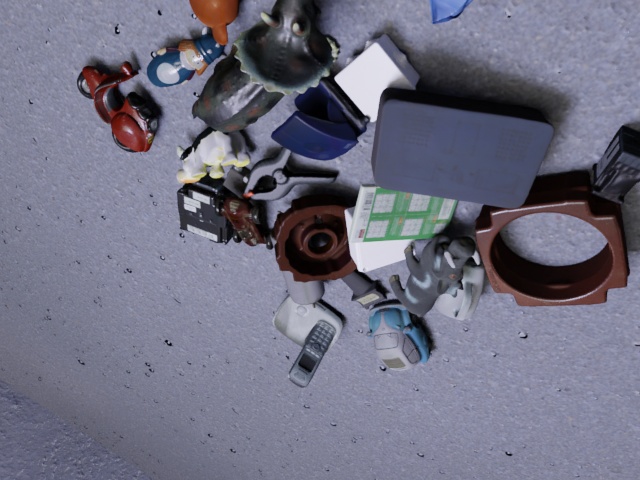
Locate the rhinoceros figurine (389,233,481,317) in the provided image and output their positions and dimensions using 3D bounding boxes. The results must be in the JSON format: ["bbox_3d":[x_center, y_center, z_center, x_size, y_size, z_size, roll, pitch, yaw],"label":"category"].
[{"bbox_3d":[0.191,0.057,0.905,0.073,0.112,0.190,-1,141,-28],"label":"rhinoceros figurine"}]

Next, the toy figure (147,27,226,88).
[{"bbox_3d":[-0.222,-0.297,0.894,0.155,0.058,0.064,-11,160,33],"label":"toy figure"}]

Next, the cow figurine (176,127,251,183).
[{"bbox_3d":[-0.209,-0.162,0.988,0.167,0.068,0.098,-15,86,34],"label":"cow figurine"}]

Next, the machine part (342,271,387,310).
[{"bbox_3d":[0.068,0.085,1.088,0.139,0.039,0.084,40,143,-12],"label":"machine part"}]

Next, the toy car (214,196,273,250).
[{"bbox_3d":[-0.142,-0.026,1.044,0.089,0.053,0.202,9,159,8],"label":"toy car"}]

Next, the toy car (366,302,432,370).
[{"bbox_3d":[0.159,0.213,1.105,0.109,0.103,0.161,-13,119,36],"label":"toy car"}]

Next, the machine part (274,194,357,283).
[{"bbox_3d":[-0.002,-0.003,0.980,0.179,0.056,0.179,-6,124,-9],"label":"machine part"}]

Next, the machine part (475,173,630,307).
[{"bbox_3d":[0.357,0.004,0.830,0.201,0.087,0.201,-7,126,32],"label":"machine part"}]

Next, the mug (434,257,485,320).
[{"bbox_3d":[0.248,0.080,0.945,0.081,0.109,0.107,13,122,6],"label":"mug"}]

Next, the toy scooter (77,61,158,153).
[{"bbox_3d":[-0.359,-0.253,0.991,0.135,0.075,0.183,-23,110,38],"label":"toy scooter"}]

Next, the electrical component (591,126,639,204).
[{"bbox_3d":[0.412,-0.113,0.707,0.048,0.075,0.119,23,139,7],"label":"electrical component"}]

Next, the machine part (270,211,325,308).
[{"bbox_3d":[-0.043,0.046,1.082,0.079,0.079,0.242,5,129,24],"label":"machine part"}]

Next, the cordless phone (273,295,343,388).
[{"bbox_3d":[-0.047,0.215,1.156,0.146,0.184,0.088,35,140,-4],"label":"cordless phone"}]

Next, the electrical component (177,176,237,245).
[{"bbox_3d":[-0.228,-0.066,1.096,0.115,0.058,0.134,20,134,8],"label":"electrical component"}]

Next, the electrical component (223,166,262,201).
[{"bbox_3d":[-0.146,-0.104,1.028,0.078,0.045,0.102,38,135,-8],"label":"electrical component"}]

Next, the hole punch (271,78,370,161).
[{"bbox_3d":[-0.003,-0.172,0.841,0.115,0.092,0.142,44,153,-13],"label":"hole punch"}]

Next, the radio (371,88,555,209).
[{"bbox_3d":[0.189,-0.127,0.753,0.230,0.073,0.131,9,118,0],"label":"radio"}]

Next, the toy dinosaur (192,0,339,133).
[{"bbox_3d":[-0.110,-0.229,0.797,0.405,0.192,0.131,-30,108,40],"label":"toy dinosaur"}]

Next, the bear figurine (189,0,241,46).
[{"bbox_3d":[-0.130,-0.382,0.745,0.132,0.120,0.195,-23,156,-6],"label":"bear figurine"}]
